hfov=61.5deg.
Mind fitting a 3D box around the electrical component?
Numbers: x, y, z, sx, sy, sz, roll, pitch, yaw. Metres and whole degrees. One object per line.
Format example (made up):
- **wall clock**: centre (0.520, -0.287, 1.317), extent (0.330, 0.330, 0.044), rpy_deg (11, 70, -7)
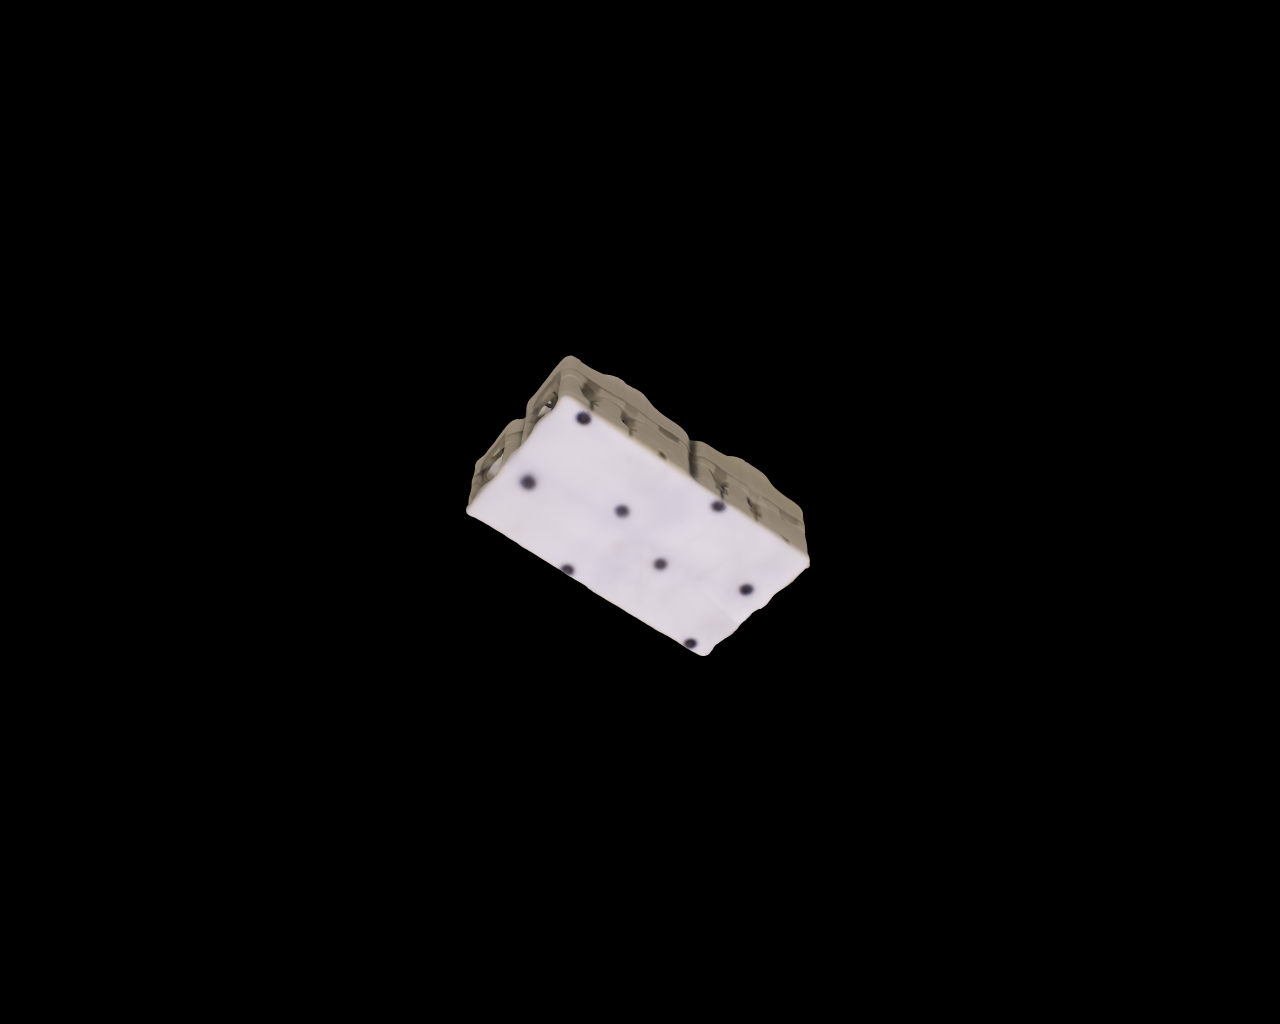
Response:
- **electrical component**: centre (0.001, -0.003, 0.650), extent (0.186, 0.105, 0.060), rpy_deg (33, 29, -21)
